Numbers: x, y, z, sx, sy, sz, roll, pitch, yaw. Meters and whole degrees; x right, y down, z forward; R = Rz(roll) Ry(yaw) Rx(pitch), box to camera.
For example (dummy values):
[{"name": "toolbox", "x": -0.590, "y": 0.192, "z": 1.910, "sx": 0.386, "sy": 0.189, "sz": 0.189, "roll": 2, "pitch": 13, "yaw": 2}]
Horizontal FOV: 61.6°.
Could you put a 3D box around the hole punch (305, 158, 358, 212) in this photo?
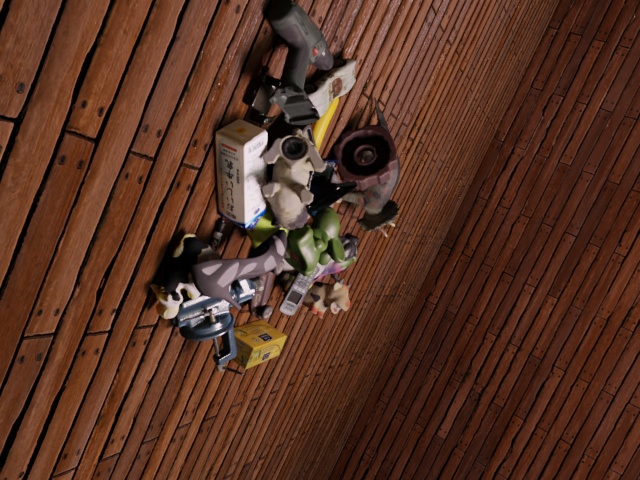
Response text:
[{"name": "hole punch", "x": 0.006, "y": -0.127, "z": 1.244, "sx": 0.116, "sy": 0.092, "sz": 0.142, "roll": -38, "pitch": 172, "yaw": 28}]

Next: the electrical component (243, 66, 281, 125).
[{"name": "electrical component", "x": -0.106, "y": -0.280, "z": 1.059, "sx": 0.102, "sy": 0.045, "sz": 0.078, "roll": -63, "pitch": 158, "yaw": 0}]

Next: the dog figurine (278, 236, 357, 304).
[{"name": "dog figurine", "x": -0.010, "y": 0.088, "z": 1.496, "sx": 0.108, "sy": 0.192, "sz": 0.219, "roll": 91, "pitch": 16, "yaw": -80}]

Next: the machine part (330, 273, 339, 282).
[{"name": "machine part", "x": 0.032, "y": 0.053, "z": 1.603, "sx": 0.084, "sy": 0.039, "sz": 0.139, "roll": 47, "pitch": 29, "yaw": -67}]

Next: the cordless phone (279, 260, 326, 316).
[{"name": "cordless phone", "x": -0.084, "y": 0.094, "z": 1.392, "sx": 0.146, "sy": 0.089, "sz": 0.184, "roll": 27, "pitch": 91, "yaw": -23}]

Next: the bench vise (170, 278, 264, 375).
[{"name": "bench vise", "x": -0.219, "y": 0.179, "z": 1.197, "sx": 0.223, "sy": 0.129, "sz": 0.240, "roll": -27, "pitch": 121, "yaw": -42}]

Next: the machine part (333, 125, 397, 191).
[{"name": "machine part", "x": 0.122, "y": -0.220, "z": 1.431, "sx": 0.179, "sy": 0.180, "sz": 0.056, "roll": -58, "pitch": 160, "yaw": -11}]

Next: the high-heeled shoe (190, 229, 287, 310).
[{"name": "high-heeled shoe", "x": -0.163, "y": 0.028, "z": 1.098, "sx": 0.145, "sy": 0.086, "sz": 0.249, "roll": 52, "pitch": 47, "yaw": -26}]

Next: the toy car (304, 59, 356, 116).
[{"name": "toy car", "x": 0.017, "y": -0.344, "z": 1.230, "sx": 0.202, "sy": 0.056, "sz": 0.073, "roll": -49, "pitch": 153, "yaw": -30}]

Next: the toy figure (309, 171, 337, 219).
[{"name": "toy figure", "x": 0.003, "y": -0.119, "z": 1.444, "sx": 0.064, "sy": 0.058, "sz": 0.154, "roll": -16, "pitch": 134, "yaw": -52}]

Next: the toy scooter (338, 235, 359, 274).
[{"name": "toy scooter", "x": 0.067, "y": 0.053, "z": 1.742, "sx": 0.135, "sy": 0.075, "sz": 0.184, "roll": -66, "pitch": 161, "yaw": 12}]

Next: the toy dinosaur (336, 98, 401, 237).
[{"name": "toy dinosaur", "x": 0.168, "y": -0.183, "z": 1.548, "sx": 0.131, "sy": 0.192, "sz": 0.404, "roll": -35, "pitch": 146, "yaw": -50}]

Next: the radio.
[{"name": "radio", "x": -0.067, "y": -0.161, "z": 1.229, "sx": 0.131, "sy": 0.073, "sz": 0.229, "roll": -53, "pitch": 155, "yaw": -20}]

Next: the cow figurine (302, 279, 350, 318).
[{"name": "cow figurine", "x": 0.005, "y": 0.158, "z": 1.570, "sx": 0.085, "sy": 0.195, "sz": 0.127, "roll": 39, "pitch": 75, "yaw": -55}]

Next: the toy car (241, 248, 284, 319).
[{"name": "toy car", "x": -0.149, "y": 0.110, "z": 1.334, "sx": 0.053, "sy": 0.089, "sz": 0.202, "roll": -25, "pitch": 139, "yaw": -55}]

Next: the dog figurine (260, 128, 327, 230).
[{"name": "dog figurine", "x": -0.060, "y": -0.119, "z": 1.115, "sx": 0.190, "sy": 0.121, "sz": 0.172, "roll": 108, "pitch": 3, "yaw": -77}]

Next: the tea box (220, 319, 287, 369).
[{"name": "tea box", "x": -0.177, "y": 0.276, "z": 1.443, "sx": 0.169, "sy": 0.098, "sz": 0.068, "roll": -4, "pitch": 119, "yaw": -65}]

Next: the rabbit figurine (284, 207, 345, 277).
[{"name": "rabbit figurine", "x": -0.003, "y": -0.004, "z": 1.303, "sx": 0.170, "sy": 0.121, "sz": 0.159, "roll": -46, "pitch": 111, "yaw": -29}]

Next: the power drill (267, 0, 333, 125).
[{"name": "power drill", "x": -0.030, "y": -0.333, "z": 1.047, "sx": 0.231, "sy": 0.086, "sz": 0.207, "roll": 39, "pitch": 58, "yaw": -61}]

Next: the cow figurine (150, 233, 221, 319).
[{"name": "cow figurine", "x": -0.276, "y": 0.071, "z": 1.055, "sx": 0.167, "sy": 0.068, "sz": 0.098, "roll": -60, "pitch": 151, "yaw": -15}]
